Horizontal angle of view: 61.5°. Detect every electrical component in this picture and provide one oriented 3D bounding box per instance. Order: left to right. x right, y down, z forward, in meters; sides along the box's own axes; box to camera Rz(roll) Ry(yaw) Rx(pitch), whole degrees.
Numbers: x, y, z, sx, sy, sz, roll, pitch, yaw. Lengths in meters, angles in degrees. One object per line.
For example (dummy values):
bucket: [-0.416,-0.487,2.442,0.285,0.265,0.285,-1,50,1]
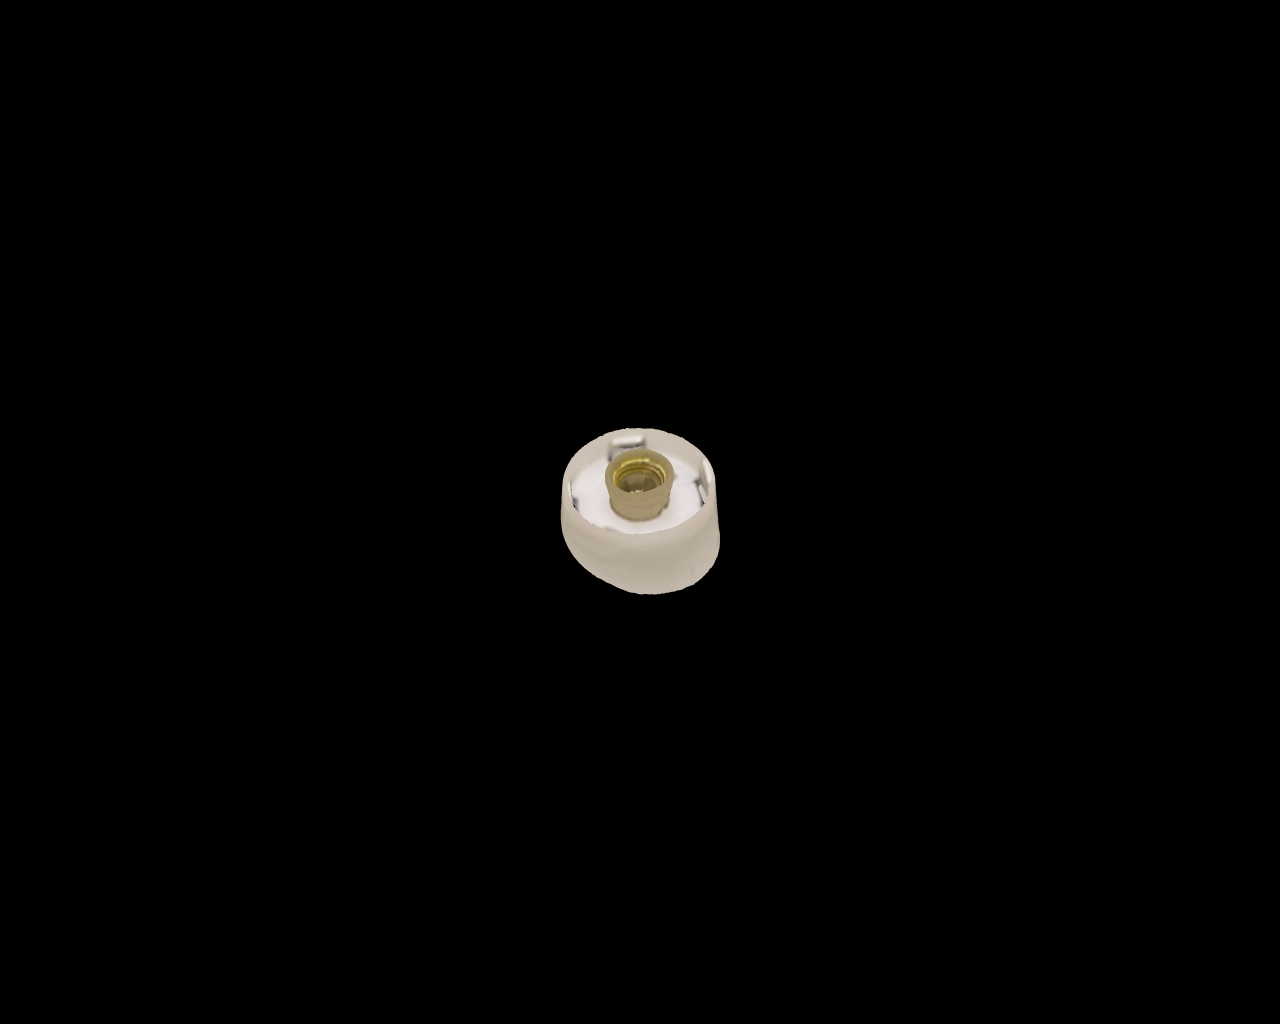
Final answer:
electrical component: [0.001,-0.003,0.650,0.099,0.099,0.064,0,-43,0]
